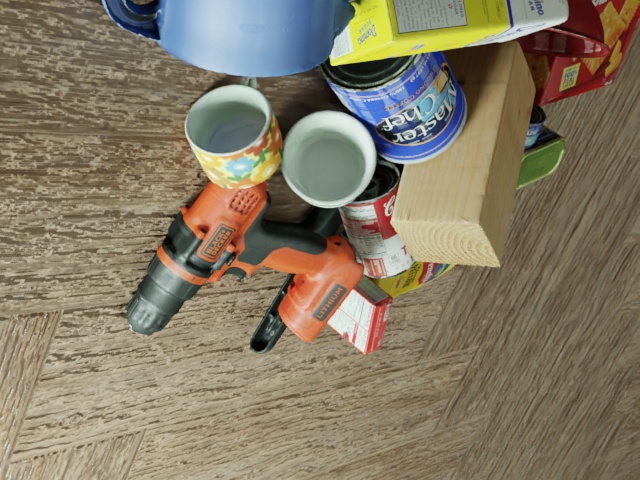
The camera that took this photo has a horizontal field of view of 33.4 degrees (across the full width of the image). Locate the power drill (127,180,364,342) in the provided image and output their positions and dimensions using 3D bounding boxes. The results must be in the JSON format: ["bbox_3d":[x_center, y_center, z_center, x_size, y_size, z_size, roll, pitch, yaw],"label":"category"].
[{"bbox_3d":[-0.064,0.032,0.978,0.187,0.057,0.184,25,110,-40],"label":"power drill"}]

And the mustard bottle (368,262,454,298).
[{"bbox_3d":[0.109,0.018,1.234,0.191,0.058,0.096,-21,141,-42],"label":"mustard bottle"}]

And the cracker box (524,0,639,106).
[{"bbox_3d":[0.297,-0.266,1.179,0.163,0.072,0.214,-20,135,-42],"label":"cracker box"}]

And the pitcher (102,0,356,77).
[{"bbox_3d":[-0.052,-0.241,0.709,0.149,0.145,0.243,-44,149,-49],"label":"pitcher"}]

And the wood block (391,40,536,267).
[{"bbox_3d":[0.145,-0.086,1.052,0.090,0.091,0.206,52,48,-54],"label":"wood block"}]

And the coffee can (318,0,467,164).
[{"bbox_3d":[0.067,-0.145,0.971,0.103,0.103,0.140,-50,148,-4],"label":"coffee can"}]

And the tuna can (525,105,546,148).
[{"bbox_3d":[0.203,-0.135,1.175,0.085,0.086,0.034,-17,136,-44],"label":"tuna can"}]

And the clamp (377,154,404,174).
[{"bbox_3d":[0.105,-0.098,1.133,0.120,0.039,0.171,-59,151,-23],"label":"clamp"}]

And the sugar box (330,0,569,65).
[{"bbox_3d":[0.101,-0.174,0.843,0.175,0.093,0.048,-10,93,-29],"label":"sugar box"}]

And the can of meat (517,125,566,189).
[{"bbox_3d":[0.221,-0.108,1.228,0.101,0.084,0.057,-24,139,-39],"label":"can of meat"}]

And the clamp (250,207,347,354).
[{"bbox_3d":[-0.007,0.001,1.086,0.209,0.036,0.164,-40,140,-25],"label":"clamp"}]

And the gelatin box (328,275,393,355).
[{"bbox_3d":[0.035,0.070,1.160,0.030,0.089,0.073,-25,140,-36],"label":"gelatin box"}]

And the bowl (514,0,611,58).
[{"bbox_3d":[0.210,-0.222,1.049,0.161,0.162,0.055,7,96,-55],"label":"bowl"}]

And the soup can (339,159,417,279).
[{"bbox_3d":[0.057,-0.020,1.064,0.068,0.069,0.102,-37,131,-23],"label":"soup can"}]
